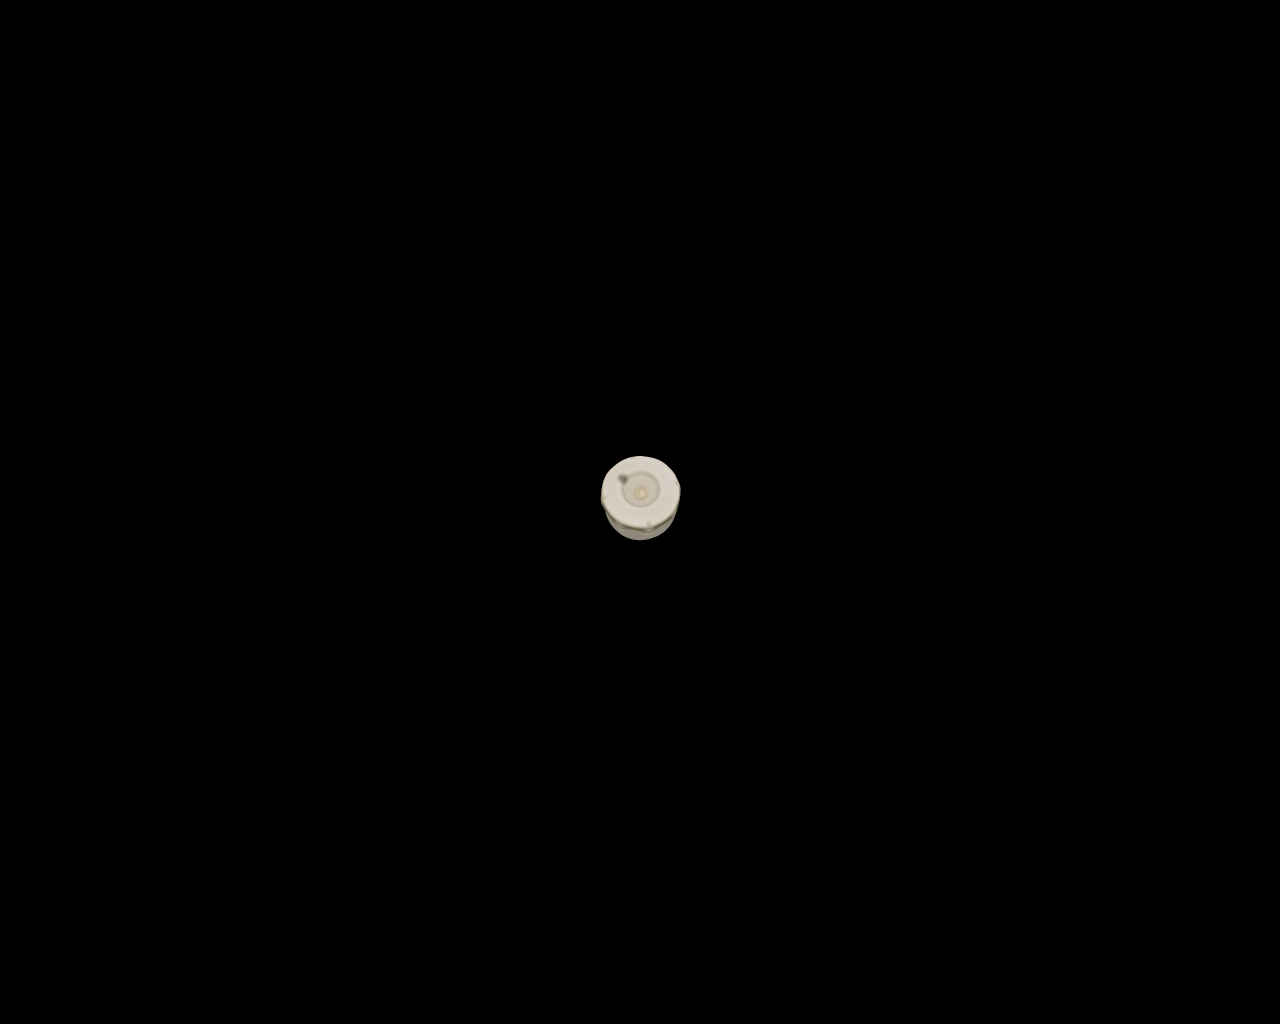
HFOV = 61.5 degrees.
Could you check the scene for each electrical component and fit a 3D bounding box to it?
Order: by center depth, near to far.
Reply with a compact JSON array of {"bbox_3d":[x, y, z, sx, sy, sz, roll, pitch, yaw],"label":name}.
[{"bbox_3d":[0.001,-0.003,0.650,0.048,0.048,0.062,0,-21,0],"label":"electrical component"}]
